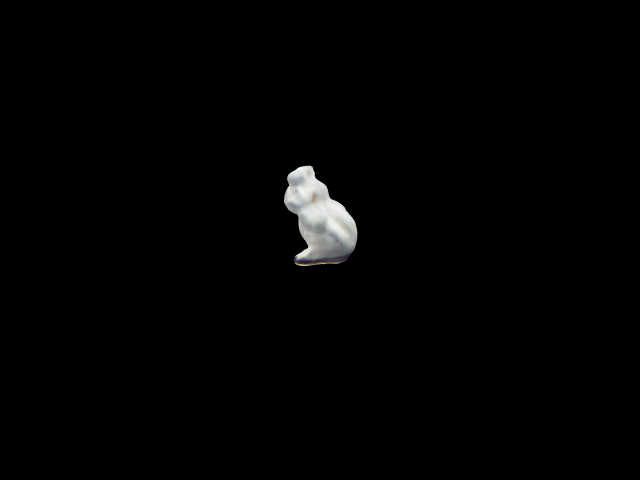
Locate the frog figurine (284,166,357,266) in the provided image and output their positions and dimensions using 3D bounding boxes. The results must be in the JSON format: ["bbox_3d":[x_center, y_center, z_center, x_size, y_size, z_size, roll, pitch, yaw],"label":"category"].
[{"bbox_3d":[0.003,-0.043,0.850,0.123,0.158,0.138,4,9,26],"label":"frog figurine"}]
